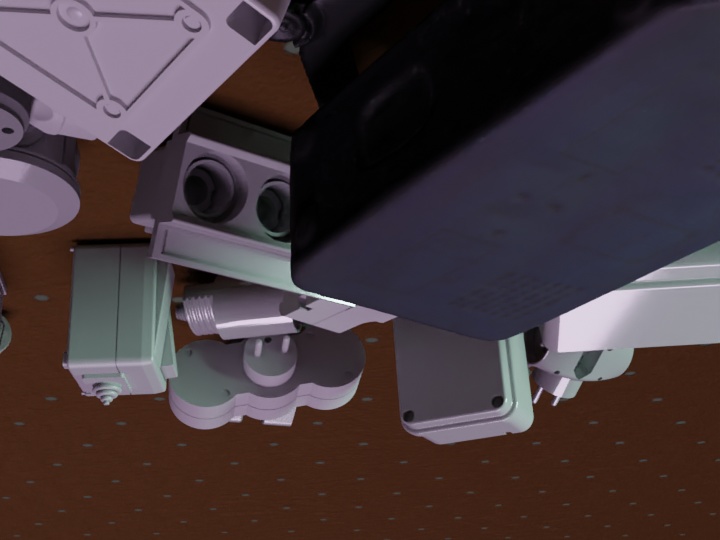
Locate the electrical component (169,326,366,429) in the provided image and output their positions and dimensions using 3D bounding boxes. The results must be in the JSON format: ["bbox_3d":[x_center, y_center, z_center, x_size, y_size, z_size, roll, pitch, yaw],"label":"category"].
[{"bbox_3d":[-0.063,0.066,0.746,0.138,0.052,0.073,-7,149,-14],"label":"electrical component"}]

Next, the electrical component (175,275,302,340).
[{"bbox_3d":[-0.082,0.024,0.714,0.081,0.043,0.043,-6,155,8],"label":"electrical component"}]

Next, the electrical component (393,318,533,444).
[{"bbox_3d":[0.065,0.052,0.708,0.078,0.113,0.057,-12,157,20],"label":"electrical component"}]

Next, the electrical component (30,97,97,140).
[{"bbox_3d":[-0.122,-0.077,0.501,0.061,0.035,0.035,8,153,-28],"label":"electrical component"}]

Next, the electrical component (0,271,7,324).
[{"bbox_3d":[-0.275,0.000,0.621,0.105,0.060,0.186,1,155,-8],"label":"electrical component"}]

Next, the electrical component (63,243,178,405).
[{"bbox_3d":[-0.147,0.038,0.673,0.061,0.096,0.061,-2,156,-3],"label":"electrical component"}]

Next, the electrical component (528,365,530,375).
[{"bbox_3d":[0.108,0.080,0.855,0.079,0.044,0.077,-24,148,38],"label":"electrical component"}]

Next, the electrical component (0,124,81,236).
[{"bbox_3d":[-0.177,-0.053,0.528,0.080,0.051,0.080,-2,155,-1],"label":"electrical component"}]

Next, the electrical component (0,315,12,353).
[{"bbox_3d":[-0.276,0.054,0.763,0.044,0.044,0.065,17,144,-36],"label":"electrical component"}]

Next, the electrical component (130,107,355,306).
[{"bbox_3d":[-0.054,-0.032,0.570,0.121,0.078,0.063,15,172,-34],"label":"electrical component"}]

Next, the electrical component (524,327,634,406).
[{"bbox_3d":[0.155,0.070,0.813,0.077,0.043,0.079,11,116,-26],"label":"electrical component"}]

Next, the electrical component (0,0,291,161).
[{"bbox_3d":[-0.090,-0.106,0.377,0.109,0.056,0.109,34,141,-22],"label":"electrical component"}]

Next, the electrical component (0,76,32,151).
[{"bbox_3d":[-0.162,-0.084,0.456,0.045,0.055,0.045,-2,155,-1],"label":"electrical component"}]

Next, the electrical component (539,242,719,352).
[{"bbox_3d":[0.159,0.000,0.634,0.113,0.078,0.057,-3,127,1],"label":"electrical component"}]

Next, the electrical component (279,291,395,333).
[{"bbox_3d":[0.000,0.000,0.662,0.056,0.050,0.089,20,147,-40],"label":"electrical component"}]
